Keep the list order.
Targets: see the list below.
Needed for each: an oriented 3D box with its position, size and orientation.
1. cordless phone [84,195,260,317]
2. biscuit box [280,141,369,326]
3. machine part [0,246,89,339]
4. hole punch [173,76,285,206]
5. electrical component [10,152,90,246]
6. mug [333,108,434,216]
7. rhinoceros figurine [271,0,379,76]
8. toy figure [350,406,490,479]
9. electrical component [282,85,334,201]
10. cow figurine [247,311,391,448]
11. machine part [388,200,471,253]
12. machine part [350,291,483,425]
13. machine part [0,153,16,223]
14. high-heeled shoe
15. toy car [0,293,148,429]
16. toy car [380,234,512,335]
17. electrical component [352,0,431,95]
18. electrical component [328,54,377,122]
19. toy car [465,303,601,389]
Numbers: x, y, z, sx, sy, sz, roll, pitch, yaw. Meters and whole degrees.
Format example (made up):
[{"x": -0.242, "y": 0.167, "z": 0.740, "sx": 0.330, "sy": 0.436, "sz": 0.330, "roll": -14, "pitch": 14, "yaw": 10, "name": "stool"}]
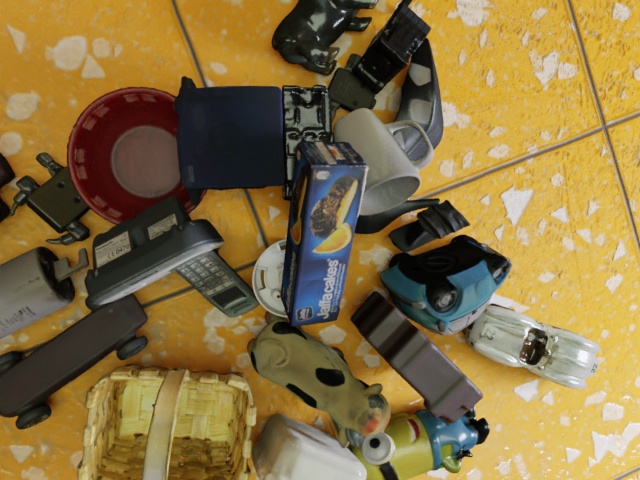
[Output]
[{"x": -0.162, "y": 0.051, "z": 0.627, "sx": 0.147, "sy": 0.089, "sz": 0.184, "roll": -27, "pitch": 138, "yaw": 5, "name": "cordless phone"}, {"x": -0.001, "y": -0.002, "z": 0.580, "sx": 0.059, "sy": 0.063, "sz": 0.202, "roll": -3, "pitch": 123, "yaw": -18, "name": "biscuit box"}, {"x": -0.376, "y": 0.077, "z": 0.608, "sx": 0.243, "sy": 0.079, "sz": 0.079, "roll": -26, "pitch": 98, "yaw": -7, "name": "machine part"}, {"x": -0.096, "y": -0.108, "z": 0.583, "sx": 0.116, "sy": 0.092, "sz": 0.142, "roll": -4, "pitch": 98, "yaw": -21, "name": "hole punch"}, {"x": -0.308, "y": -0.042, "z": 0.629, "sx": 0.102, "sy": 0.045, "sz": 0.078, "roll": 39, "pitch": 59, "yaw": -12, "name": "electrical component"}, {"x": 0.065, "y": -0.099, "z": 0.603, "sx": 0.109, "sy": 0.080, "sz": 0.107, "roll": -32, "pitch": 68, "yaw": 20, "name": "mug"}, {"x": 0.014, "y": -0.294, "z": 0.649, "sx": 0.112, "sy": 0.073, "sz": 0.190, "roll": 30, "pitch": 91, "yaw": 0, "name": "rhinoceros figurine"}, {"x": 0.128, "y": 0.269, "z": 0.704, "sx": 0.180, "sy": 0.082, "sz": 0.089, "roll": -10, "pitch": 94, "yaw": -11, "name": "toy figure"}, {"x": -0.018, "y": -0.105, "z": 0.633, "sx": 0.058, "sy": 0.115, "sz": 0.134, "roll": -3, "pitch": 95, "yaw": -5, "name": "electrical component"}, {"x": 0.004, "y": 0.169, "z": 0.652, "sx": 0.195, "sy": 0.127, "sz": 0.085, "roll": 36, "pitch": 91, "yaw": -8, "name": "cow figurine"}, {"x": 0.132, "y": -0.014, "z": 0.653, "sx": 0.084, "sy": 0.139, "sz": 0.039, "roll": -16, "pitch": 83, "yaw": -7, "name": "machine part"}, {"x": 0.111, "y": 0.138, "z": 0.648, "sx": 0.056, "sy": 0.179, "sz": 0.179, "roll": -45, "pitch": 100, "yaw": 0, "name": "machine part"}, {"x": -0.463, "y": -0.068, "z": 0.579, "sx": 0.201, "sy": 0.087, "sz": 0.201, "roll": -37, "pitch": 100, "yaw": -6, "name": "machine part"}, {"x": 0.081, "y": -0.130, "z": 0.683, "sx": 0.145, "sy": 0.086, "sz": 0.248, "roll": -2, "pitch": 79, "yaw": 18, "name": "high-heeled shoe"}, {"x": -0.296, "y": 0.136, "z": 0.639, "sx": 0.202, "sy": 0.053, "sz": 0.089, "roll": -36, "pitch": 79, "yaw": -6, "name": "toy car"}, {"x": 0.163, "y": 0.065, "z": 0.690, "sx": 0.162, "sy": 0.109, "sz": 0.102, "roll": -20, "pitch": 121, "yaw": -19, "name": "toy car"}, {"x": 0.094, "y": -0.245, "z": 0.659, "sx": 0.047, "sy": 0.075, "sz": 0.119, "roll": 39, "pitch": 58, "yaw": -11, "name": "electrical component"}, {"x": 0.042, "y": -0.185, "z": 0.682, "sx": 0.063, "sy": 0.021, "sz": 0.094, "roll": 23, "pitch": 90, "yaw": -10, "name": "electrical component"}, {"x": 0.293, "y": 0.145, "z": 0.732, "sx": 0.202, "sy": 0.056, "sz": 0.073, "roll": 21, "pitch": 91, "yaw": -10, "name": "toy car"}]
